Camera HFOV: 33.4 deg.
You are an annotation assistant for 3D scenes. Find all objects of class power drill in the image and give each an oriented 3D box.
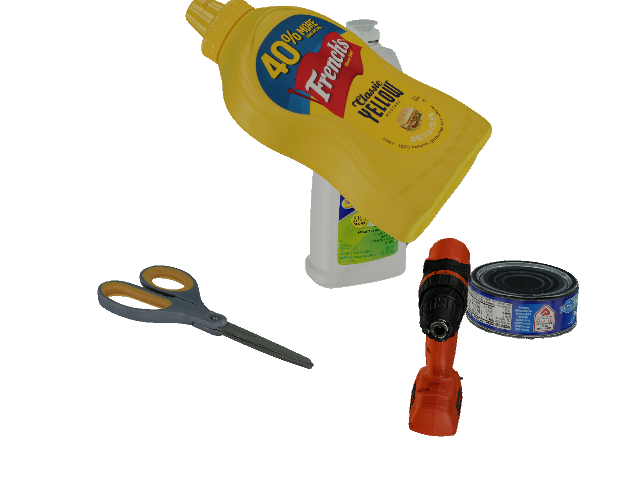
[{"bbox_3d":[0.128,0.111,1.135,0.057,0.188,0.184,7,25,9],"label":"power drill"}]

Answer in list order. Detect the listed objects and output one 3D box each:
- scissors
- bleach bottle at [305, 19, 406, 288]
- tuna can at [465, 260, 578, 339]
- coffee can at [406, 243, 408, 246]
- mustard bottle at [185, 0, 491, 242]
[{"bbox_3d":[-0.090,0.060,0.911,0.202,0.016,0.096,13,26,11],"label":"scissors"},{"bbox_3d":[0.034,-0.084,1.028,0.102,0.251,0.068,-9,23,-18],"label":"bleach bottle"},{"bbox_3d":[0.157,0.044,0.831,0.086,0.034,0.086,0,19,0],"label":"tuna can"},{"bbox_3d":[0.068,-0.066,1.290,0.102,0.140,0.103,7,28,-4],"label":"coffee can"},{"bbox_3d":[0.001,-0.086,0.633,0.191,0.096,0.058,35,-34,7],"label":"mustard bottle"}]
